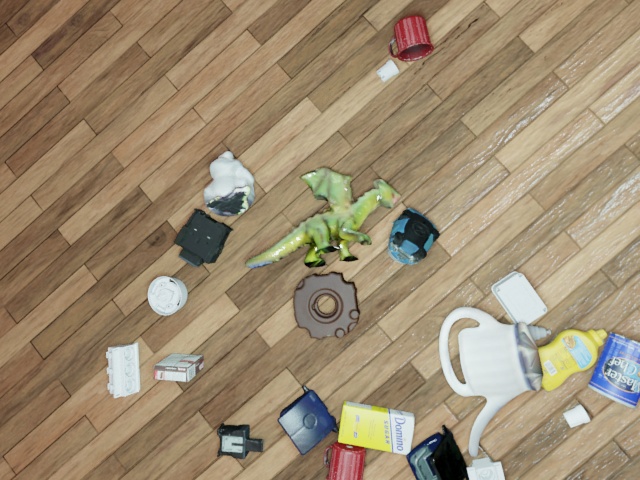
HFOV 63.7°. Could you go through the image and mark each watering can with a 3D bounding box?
[{"bbox_3d":[0.404,0.324,1.201,0.223,0.104,0.349,-14,85,27],"label":"watering can"}]

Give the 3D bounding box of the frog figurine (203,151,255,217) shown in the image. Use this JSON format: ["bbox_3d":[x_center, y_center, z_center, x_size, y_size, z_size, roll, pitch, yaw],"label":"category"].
[{"bbox_3d":[-0.239,-0.143,1.331,0.136,0.121,0.163,-33,48,12],"label":"frog figurine"}]

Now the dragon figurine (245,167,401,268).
[{"bbox_3d":[0.004,-0.066,1.302,0.410,0.120,0.247,-7,69,4],"label":"dragon figurine"}]
